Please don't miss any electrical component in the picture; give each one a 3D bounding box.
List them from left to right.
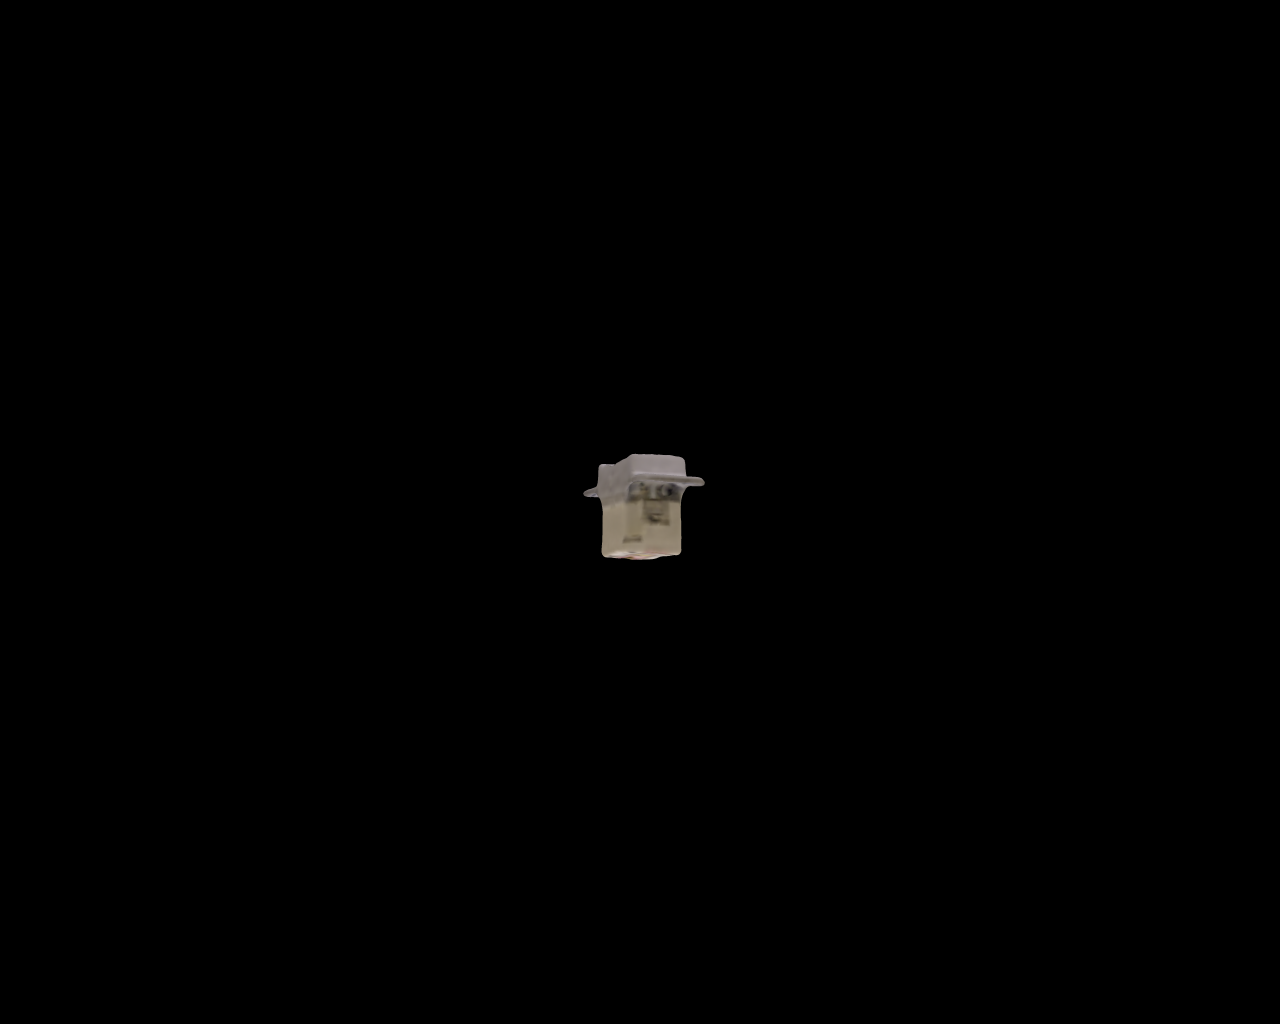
[{"bbox_3d":[0.001,-0.003,0.650,0.042,0.063,0.081,4,-8,-27],"label":"electrical component"}]
